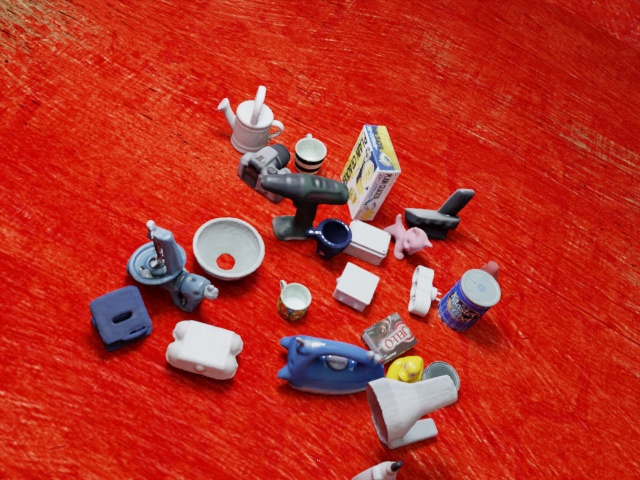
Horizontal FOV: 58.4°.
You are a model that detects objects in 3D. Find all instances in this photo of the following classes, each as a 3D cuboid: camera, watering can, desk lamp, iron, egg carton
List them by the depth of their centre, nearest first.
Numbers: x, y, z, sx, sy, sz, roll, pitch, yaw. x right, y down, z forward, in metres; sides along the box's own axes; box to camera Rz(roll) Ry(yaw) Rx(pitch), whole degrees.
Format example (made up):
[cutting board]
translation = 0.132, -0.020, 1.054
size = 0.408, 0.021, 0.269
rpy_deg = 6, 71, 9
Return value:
[desk lamp]
translation = 0.178, 0.348, 1.181
size = 0.204, 0.213, 0.118
rpy_deg = -7, 59, -23
[egg carton]
translation = -0.242, 0.233, 1.205
size = 0.150, 0.069, 0.107
rpy_deg = 16, 53, -8
[iron]
translation = 0.044, 0.259, 1.242
size = 0.259, 0.141, 0.118
rpy_deg = 10, 54, -12
[camera]
translation = -0.125, -0.198, 1.529
size = 0.143, 0.100, 0.137
rpy_deg = 38, 53, 9
[watering can]
translation = -0.185, -0.329, 1.540
size = 0.173, 0.194, 0.101
rpy_deg = -4, 58, -21

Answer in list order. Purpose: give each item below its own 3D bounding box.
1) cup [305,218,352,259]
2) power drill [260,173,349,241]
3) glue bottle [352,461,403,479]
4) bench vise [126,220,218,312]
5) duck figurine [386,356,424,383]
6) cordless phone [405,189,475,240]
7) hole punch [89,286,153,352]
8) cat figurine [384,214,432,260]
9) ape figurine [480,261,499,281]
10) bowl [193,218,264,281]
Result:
[cup]
translation = 0.013, 0.005, 1.439
size = 0.118, 0.095, 0.091
rpy_deg = 3, 55, -17
[power drill]
translation = -0.051, -0.086, 1.408
size = 0.230, 0.208, 0.075
rpy_deg = -3, 57, -21
[glue bottle]
translation = 0.121, 0.456, 1.111
size = 0.078, 0.173, 0.037
rpy_deg = -2, 57, -20
[bench vise]
translation = -0.307, 0.046, 1.218
size = 0.207, 0.219, 0.121
rpy_deg = 14, 53, -10
[duck figurine]
translation = 0.205, 0.297, 1.307
size = 0.105, 0.086, 0.077
rpy_deg = -33, 72, -34
[cordless phone]
translation = 0.325, -0.089, 1.557
size = 0.148, 0.185, 0.094
rpy_deg = 2, 56, -18
[hole punch]
translation = -0.409, 0.161, 1.184
size = 0.109, 0.091, 0.101
rpy_deg = -23, 66, -31
[cat figurine]
translation = 0.234, -0.010, 1.513
size = 0.067, 0.117, 0.127
rpy_deg = -20, 65, -29
[ape figurine]
translation = 0.449, 0.090, 1.534
size = 0.078, 0.092, 0.076
rpy_deg = 5, 55, -15
[bowl]
translation = -0.218, 0.034, 1.350
size = 0.168, 0.074, 0.167
rpy_deg = 9, 54, -13
